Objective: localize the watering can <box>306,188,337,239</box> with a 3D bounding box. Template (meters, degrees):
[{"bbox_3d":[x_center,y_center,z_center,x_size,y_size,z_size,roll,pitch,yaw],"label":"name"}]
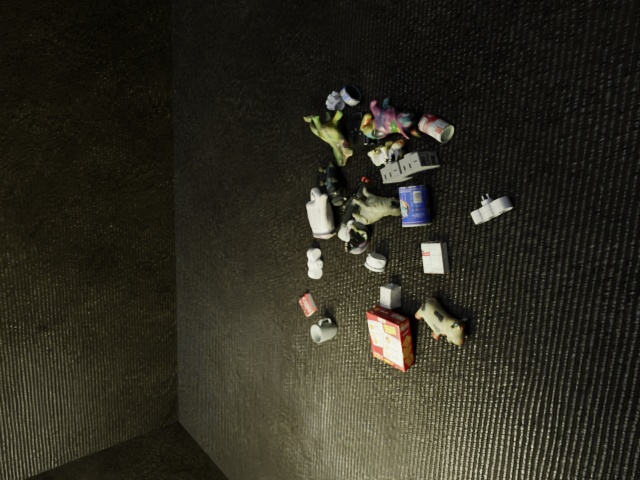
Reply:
[{"bbox_3d":[0.007,-0.109,2.174,0.349,0.104,0.223,-141,38,-80],"label":"watering can"}]

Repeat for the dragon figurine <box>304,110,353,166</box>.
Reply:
[{"bbox_3d":[0.038,-0.414,2.132,0.413,0.123,0.240,-147,36,-70],"label":"dragon figurine"}]

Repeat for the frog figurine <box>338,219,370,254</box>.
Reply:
[{"bbox_3d":[0.140,-0.018,2.120,0.160,0.123,0.136,-113,11,-81],"label":"frog figurine"}]
